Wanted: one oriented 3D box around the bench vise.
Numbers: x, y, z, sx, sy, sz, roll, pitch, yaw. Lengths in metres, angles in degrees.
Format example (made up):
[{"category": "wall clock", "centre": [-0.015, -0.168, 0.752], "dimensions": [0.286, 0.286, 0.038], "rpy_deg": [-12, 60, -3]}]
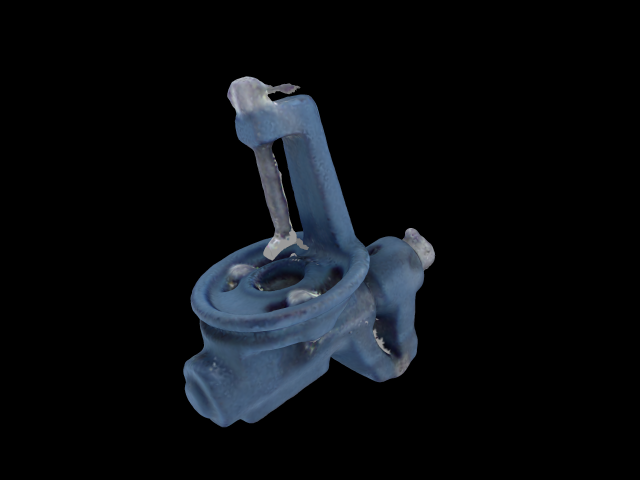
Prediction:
[{"category": "bench vise", "centre": [-0.006, 0.000, 0.407], "dimensions": [0.121, 0.220, 0.208], "rpy_deg": [9, 16, 33]}]
